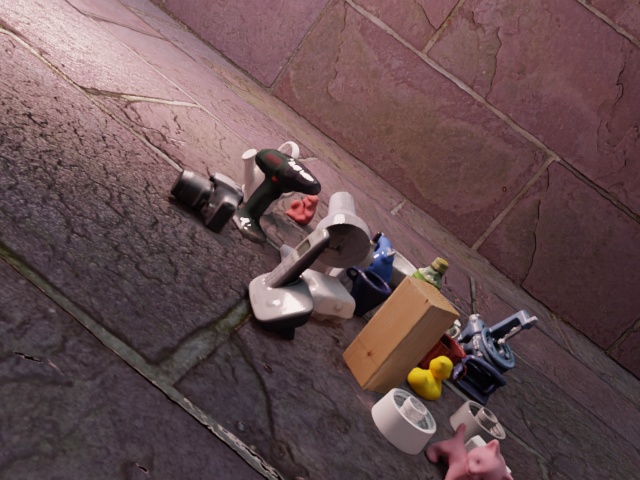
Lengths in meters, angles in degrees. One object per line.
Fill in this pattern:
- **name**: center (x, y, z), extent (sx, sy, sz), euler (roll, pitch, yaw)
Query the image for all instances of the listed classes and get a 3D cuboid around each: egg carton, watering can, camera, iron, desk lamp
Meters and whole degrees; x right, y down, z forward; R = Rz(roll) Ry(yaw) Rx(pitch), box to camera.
- **egg carton**: center (0.003, 0.118, 1.174), extent (0.151, 0.069, 0.107), euler (19, 24, -47)
- **watering can**: center (-0.124, -0.171, 1.474), extent (0.100, 0.194, 0.173), euler (47, 19, 31)
- **camera**: center (-0.239, -0.106, 1.223), extent (0.137, 0.100, 0.143), euler (31, 17, -22)
- **iron**: center (0.142, 0.044, 1.540), extent (0.119, 0.141, 0.258), euler (33, 17, -14)
- **desk lamp**: center (0.011, 0.004, 1.244), extent (0.118, 0.213, 0.203), euler (31, 17, -22)

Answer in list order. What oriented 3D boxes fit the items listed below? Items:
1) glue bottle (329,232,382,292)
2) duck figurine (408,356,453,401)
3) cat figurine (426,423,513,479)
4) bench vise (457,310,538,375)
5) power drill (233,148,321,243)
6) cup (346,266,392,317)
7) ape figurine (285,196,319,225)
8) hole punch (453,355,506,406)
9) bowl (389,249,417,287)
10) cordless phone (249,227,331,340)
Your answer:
- **glue bottle**: center (0.094, 0.049, 1.366), extent (0.078, 0.173, 0.037), euler (26, 19, -33)
- **duck figurine**: center (0.237, 0.280, 1.192), extent (0.077, 0.086, 0.105), euler (47, 19, 31)
- **cat figurine**: center (0.252, 0.362, 0.941), extent (0.067, 0.117, 0.127), euler (26, 20, -35)
- **bench vise**: center (0.454, 0.245, 1.500), extent (0.122, 0.219, 0.206), euler (22, 22, -43)
- **power drill**: center (-0.106, -0.101, 1.297), extent (0.076, 0.208, 0.229), euler (21, 23, -44)
- **cup**: center (0.092, 0.120, 1.310), extent (0.118, 0.095, 0.092), euler (37, 16, -2)
- **ape figurine**: center (-0.040, -0.090, 1.614), extent (0.076, 0.092, 0.077), euler (26, 20, -35)
- **hole punch**: center (0.379, 0.320, 1.368), extent (0.108, 0.091, 0.101), euler (39, 16, 7)
- **bowl**: center (0.210, 0.087, 1.681), extent (0.168, 0.074, 0.167), euler (34, 16, -11)
- **cordless phone**: center (-0.041, 0.068, 1.011), extent (0.094, 0.185, 0.147), euler (28, 18, -29)
